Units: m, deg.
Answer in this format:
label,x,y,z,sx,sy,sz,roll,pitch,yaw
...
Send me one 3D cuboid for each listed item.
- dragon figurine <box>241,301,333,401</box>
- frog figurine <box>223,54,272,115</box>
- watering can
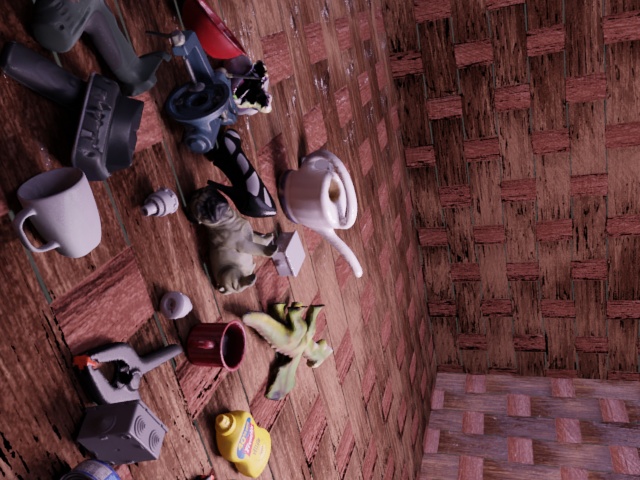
label,x,y,z,sx,sy,sz,roll,pitch,yaw
dragon figurine,-0.081,0.271,1.249,0.410,0.122,0.243,5,90,-59
frog figurine,-0.170,-0.351,1.154,0.135,0.123,0.162,60,-3,-34
watering can,0.004,-0.068,1.350,0.105,0.224,0.342,-31,118,-45
